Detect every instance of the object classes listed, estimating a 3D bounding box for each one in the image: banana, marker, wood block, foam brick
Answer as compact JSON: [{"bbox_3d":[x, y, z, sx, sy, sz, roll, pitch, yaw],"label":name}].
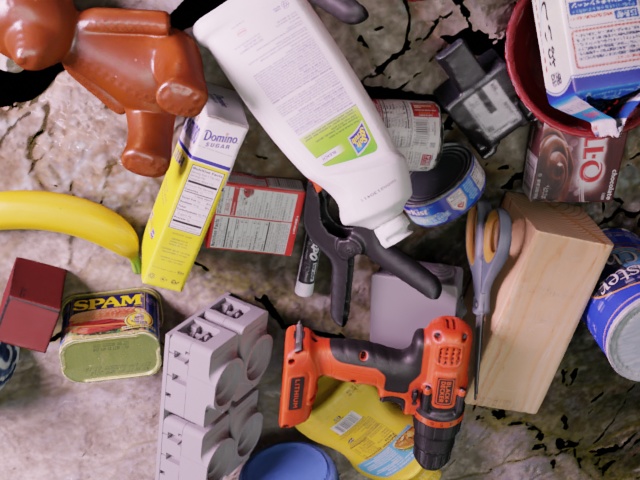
[{"bbox_3d":[-0.254,-0.014,1.012,0.197,0.037,0.070,15,113,-17],"label":"banana"},{"bbox_3d":[-0.007,0.001,1.073,0.020,0.020,0.121,4,117,-12],"label":"marker"},{"bbox_3d":[0.210,0.067,1.105,0.090,0.091,0.206,11,115,-16],"label":"wood block"},{"bbox_3d":[-0.278,0.061,1.026,0.053,0.078,0.051,17,115,-16],"label":"foam brick"}]

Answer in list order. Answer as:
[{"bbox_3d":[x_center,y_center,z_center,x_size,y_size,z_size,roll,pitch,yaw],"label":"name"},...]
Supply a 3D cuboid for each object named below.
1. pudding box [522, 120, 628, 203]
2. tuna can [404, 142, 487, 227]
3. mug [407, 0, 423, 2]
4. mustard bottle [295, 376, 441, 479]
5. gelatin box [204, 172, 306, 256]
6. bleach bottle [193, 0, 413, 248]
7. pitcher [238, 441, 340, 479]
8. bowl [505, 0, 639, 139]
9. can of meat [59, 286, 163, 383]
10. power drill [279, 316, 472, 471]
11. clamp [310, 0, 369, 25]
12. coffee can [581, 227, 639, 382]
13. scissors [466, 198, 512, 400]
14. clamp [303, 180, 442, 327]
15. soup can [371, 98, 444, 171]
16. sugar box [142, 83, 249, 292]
[{"bbox_3d":[0.253,-0.094,1.055,0.090,0.039,0.113,1,118,-10],"label":"pudding box"},{"bbox_3d":[0.116,-0.053,1.027,0.086,0.086,0.033,-34,121,9],"label":"tuna can"},{"bbox_3d":[0.106,-0.262,0.916,0.081,0.093,0.117,-8,103,0],"label":"mug"},{"bbox_3d":[0.067,0.216,1.179,0.096,0.058,0.191,-43,116,16],"label":"mustard bottle"},{"bbox_3d":[-0.065,-0.026,1.043,0.089,0.030,0.073,6,118,-13],"label":"gelatin box"},{"bbox_3d":[-0.003,-0.102,0.930,0.102,0.068,0.251,-31,91,5],"label":"bleach bottle"},{"bbox_3d":[-0.014,0.349,1.182,0.149,0.145,0.243,-8,121,-1],"label":"pitcher"},{"bbox_3d":[0.243,-0.171,0.982,0.162,0.055,0.162,0,90,-4],"label":"bowl"},{"bbox_3d":[-0.206,0.095,1.052,0.102,0.084,0.057,-6,119,-6],"label":"can of meat"},{"bbox_3d":[0.054,0.154,1.073,0.187,0.057,0.184,3,119,-2],"label":"power drill"},{"bbox_3d":[-0.053,-0.270,0.888,0.210,0.036,0.164,8,79,2],"label":"clamp"},{"bbox_3d":[0.317,0.064,1.093,0.102,0.140,0.103,-4,119,-8],"label":"coffee can"},{"bbox_3d":[0.166,0.054,1.050,0.016,0.096,0.202,2,79,-15],"label":"scissors"},{"bbox_3d":[0.028,0.009,1.040,0.120,0.039,0.171,-30,103,23],"label":"clamp"},{"bbox_3d":[0.058,-0.099,1.002,0.102,0.068,0.068,1,118,-11],"label":"soup can"},{"bbox_3d":[-0.119,-0.049,0.985,0.048,0.093,0.176,14,114,-17],"label":"sugar box"}]
